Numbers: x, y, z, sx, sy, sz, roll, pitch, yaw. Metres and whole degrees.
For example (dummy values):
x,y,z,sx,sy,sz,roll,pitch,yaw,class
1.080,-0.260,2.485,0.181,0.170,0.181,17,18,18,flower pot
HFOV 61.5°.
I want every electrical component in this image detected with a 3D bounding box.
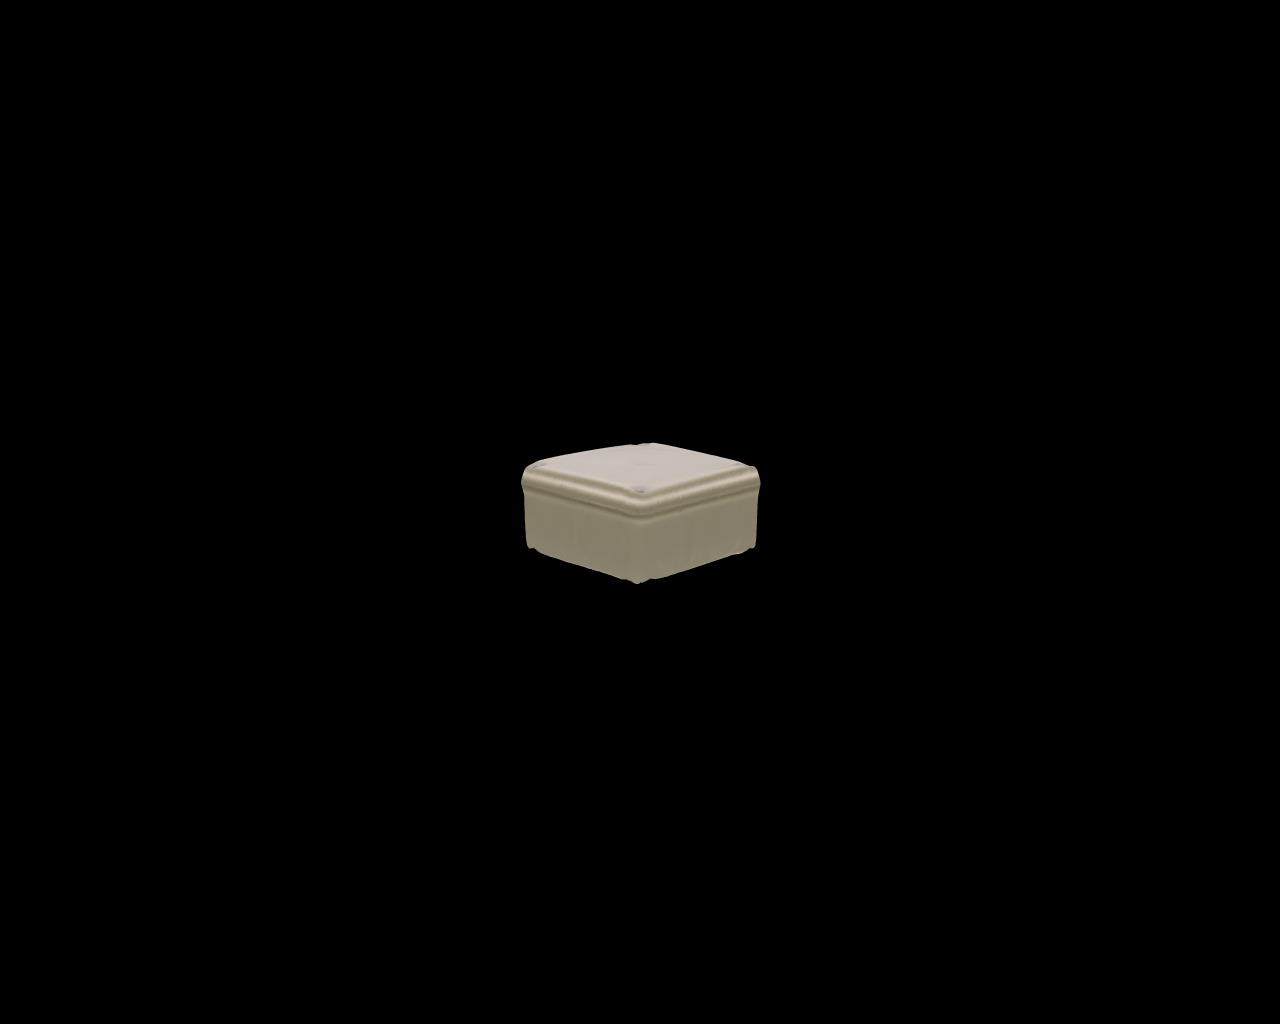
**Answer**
x,y,z,sx,sy,sz,roll,pitch,yaw,class
0.001,-0.003,0.650,0.109,0.056,0.109,-14,20,-42,electrical component
